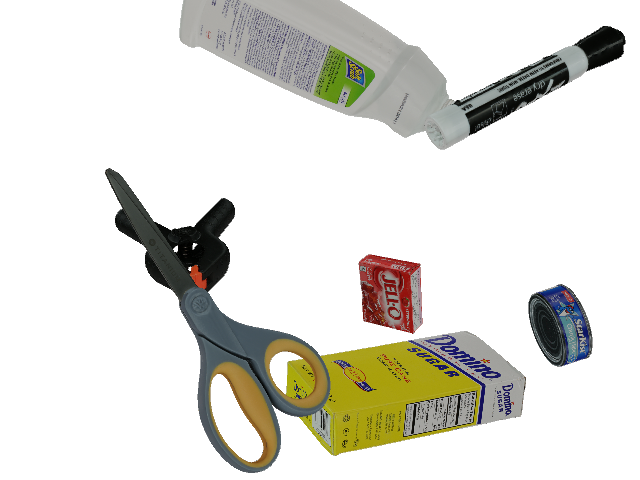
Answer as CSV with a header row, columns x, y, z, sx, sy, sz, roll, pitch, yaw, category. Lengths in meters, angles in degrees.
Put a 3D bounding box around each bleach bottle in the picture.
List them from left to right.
x,y,z,sx,sy,sz,roll,pitch,yaw,category
0.005,-0.152,0.888,0.251,0.068,0.103,31,-35,8,bleach bottle

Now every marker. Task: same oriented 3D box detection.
x,y,z,sx,sy,sz,roll,pitch,yaw,category
0.108,-0.080,0.549,0.121,0.020,0.020,-28,9,-16,marker

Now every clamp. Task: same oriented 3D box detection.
x,y,z,sx,sy,sz,roll,pitch,yaw,category
-0.122,0.002,1.028,0.120,0.039,0.172,-16,33,-17,clamp

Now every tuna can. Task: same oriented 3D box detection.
x,y,z,sx,sy,sz,roll,pitch,yaw,category
0.260,0.093,1.164,0.033,0.086,0.086,-17,3,-10,tuna can

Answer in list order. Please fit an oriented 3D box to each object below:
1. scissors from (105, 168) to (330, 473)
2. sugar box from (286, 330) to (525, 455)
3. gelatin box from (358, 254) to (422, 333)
x,y,z,sx,sy,sz,roll,pitch,yaw,category
-0.056,0.040,0.653,0.096,0.202,0.016,-18,0,-29,scissors
0.070,0.122,0.880,0.176,0.048,0.093,-10,26,-23,sugar box
0.088,0.066,1.331,0.073,0.089,0.030,12,32,30,gelatin box
